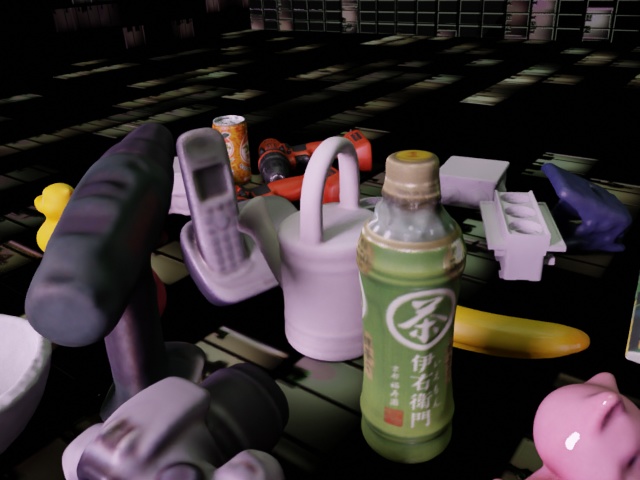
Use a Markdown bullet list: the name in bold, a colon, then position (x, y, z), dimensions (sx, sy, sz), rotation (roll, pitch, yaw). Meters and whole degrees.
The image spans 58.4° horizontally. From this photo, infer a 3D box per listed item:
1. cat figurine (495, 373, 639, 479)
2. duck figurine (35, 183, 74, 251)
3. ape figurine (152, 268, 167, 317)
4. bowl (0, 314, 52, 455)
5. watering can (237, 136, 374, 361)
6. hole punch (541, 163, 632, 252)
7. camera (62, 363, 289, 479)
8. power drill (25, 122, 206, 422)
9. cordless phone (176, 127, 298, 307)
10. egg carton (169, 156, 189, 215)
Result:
- **cat figurine**: position (0.140, 0.133, 0.331), dimensions (0.128, 0.118, 0.067), rotation (-17, 29, -26)
- **duck figurine**: position (-0.328, -0.031, 0.746), dimensions (0.104, 0.086, 0.078), rotation (10, 29, 24)
- **ape figurine**: position (-0.193, 0.044, 0.574), dimensions (0.077, 0.092, 0.076), rotation (22, 36, 40)
- **bowl**: position (-0.284, 0.129, 0.430), dimensions (0.167, 0.075, 0.167), rotation (-2, 26, 1)
- **watering can**: position (0.004, 0.003, 0.521), dimensions (0.172, 0.194, 0.101), rotation (0, 27, 7)
- **hole punch**: position (0.321, -0.044, 0.700), dimensions (0.101, 0.091, 0.108), rotation (0, 27, 7)
- **camera**: position (-0.069, 0.136, 0.364), dimensions (0.142, 0.101, 0.137), rotation (14, 31, 31)
- **power drill**: position (-0.147, 0.034, 0.458), dimensions (0.075, 0.209, 0.229), rotation (-2, 26, 1)
- **cordless phone**: position (-0.081, -0.035, 0.616), dimensions (0.148, 0.185, 0.093), rotation (-25, 34, -37)
- **egg carton**: position (-0.243, -0.078, 0.850), dimensions (0.150, 0.069, 0.107), rotation (-6, 27, -7)
